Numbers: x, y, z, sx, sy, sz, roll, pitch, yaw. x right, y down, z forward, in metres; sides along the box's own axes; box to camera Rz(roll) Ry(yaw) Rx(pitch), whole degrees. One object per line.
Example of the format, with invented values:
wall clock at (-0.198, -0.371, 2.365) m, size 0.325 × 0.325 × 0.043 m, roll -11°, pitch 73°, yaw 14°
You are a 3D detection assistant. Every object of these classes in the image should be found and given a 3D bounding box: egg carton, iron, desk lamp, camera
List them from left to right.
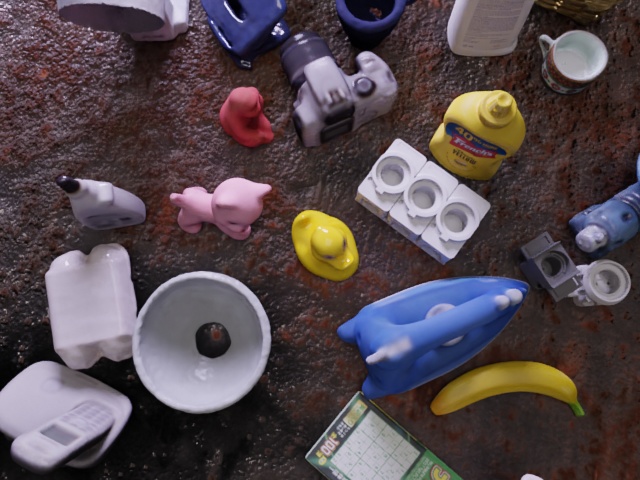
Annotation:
egg carton at (-0.283, 0.083, 0.721) m, size 0.107 × 0.069 × 0.150 m, roll -13°, pitch 80°, yaw -2°
desk lamp at (-0.242, -0.336, 0.722) m, size 0.118 × 0.213 × 0.203 m, roll 0°, pitch 80°, yaw 0°
camera at (0.015, -0.216, 0.760) m, size 0.143 × 0.101 × 0.137 m, roll -26°, pitch 81°, yaw -4°
iron at (0.155, 0.098, 0.684) m, size 0.258 × 0.141 × 0.118 m, roll -24°, pitch 81°, yaw -4°

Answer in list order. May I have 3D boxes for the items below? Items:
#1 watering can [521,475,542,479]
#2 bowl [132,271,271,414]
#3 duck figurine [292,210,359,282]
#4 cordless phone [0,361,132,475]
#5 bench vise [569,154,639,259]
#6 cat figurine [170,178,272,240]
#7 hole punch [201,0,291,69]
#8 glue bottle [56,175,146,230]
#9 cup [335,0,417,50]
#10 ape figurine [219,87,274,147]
watering can at (0.201, 0.342, 0.615) m, size 0.101 × 0.194 × 0.173 m, roll 0°, pitch 80°, yaw 0°
bowl at (-0.140, 0.126, 0.712) m, size 0.167 × 0.075 × 0.167 m, roll 0°, pitch 80°, yaw 0°
duck figurine at (0.007, 0.003, 0.729) m, size 0.077 × 0.086 × 0.104 m, roll -40°, pitch 82°, yaw -7°
cordless phone at (-0.309, 0.202, 0.642) m, size 0.147 × 0.185 × 0.094 m, roll 22°, pitch 81°, yaw 4°
bench vise at (0.412, -0.045, 0.671) m, size 0.121 × 0.220 × 0.207 m, roll 40°, pitch 82°, yaw 7°
cat figurine at (-0.124, -0.044, 0.720) m, size 0.127 × 0.118 × 0.067 m, roll 6°, pitch 80°, yaw 1°
hole punch at (-0.103, -0.309, 0.781) m, size 0.101 × 0.091 × 0.108 m, roll -34°, pitch 82°, yaw -6°
glue bottle at (-0.272, -0.049, 0.692) m, size 0.078 × 0.173 × 0.037 m, roll -8°, pitch 80°, yaw -1°
cup at (0.078, -0.307, 0.779) m, size 0.118 × 0.095 × 0.091 m, roll -16°, pitch 80°, yaw -3°
ape figurine at (-0.098, -0.169, 0.755) m, size 0.076 × 0.092 × 0.078 m, roll 15°, pitch 80°, yaw 3°
